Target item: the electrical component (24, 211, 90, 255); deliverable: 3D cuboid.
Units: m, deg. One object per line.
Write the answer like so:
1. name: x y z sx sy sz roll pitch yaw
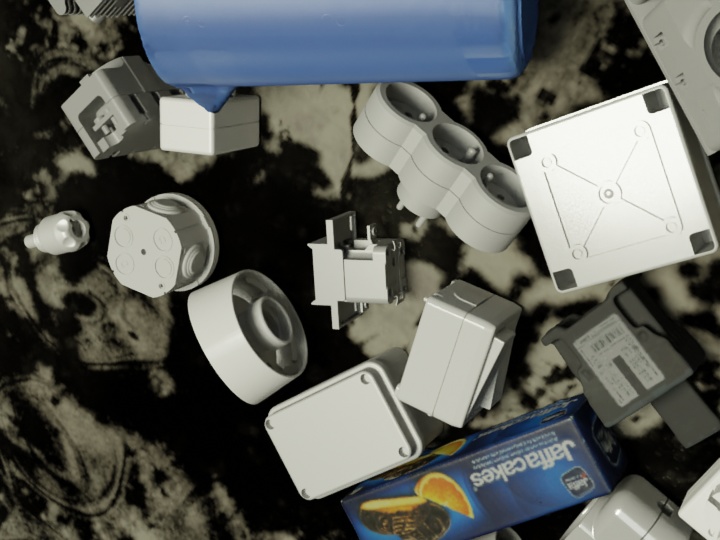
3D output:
1. electrical component: -0.262 -0.029 0.918 0.061 0.035 0.035 -11 97 31

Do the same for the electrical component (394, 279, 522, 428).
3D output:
1. electrical component: 0.071 0.065 0.755 0.061 0.062 0.096 24 112 20

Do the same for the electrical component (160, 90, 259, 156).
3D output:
1. electrical component: -0.111 -0.128 0.799 0.047 0.066 0.076 9 106 25

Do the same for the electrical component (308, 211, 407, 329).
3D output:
1. electrical component: 0.000 0.000 0.787 0.064 0.042 0.081 3 104 25

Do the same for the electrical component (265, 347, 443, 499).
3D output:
1. electrical component: -0.006 0.116 0.809 0.113 0.057 0.078 -29 88 29

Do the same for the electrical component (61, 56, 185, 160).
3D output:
1. electrical component: -0.175 -0.125 0.818 0.050 0.089 0.055 -36 85 29

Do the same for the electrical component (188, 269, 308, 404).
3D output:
1. electrical component: -0.087 0.050 0.814 0.064 0.099 0.099 -29 88 23

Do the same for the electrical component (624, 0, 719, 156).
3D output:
1. electrical component: 0.207 -0.174 0.603 0.105 0.060 0.186 -28 88 -1

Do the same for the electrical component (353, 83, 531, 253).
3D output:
1. electrical component: 0.050 -0.061 0.741 0.138 0.052 0.073 43 130 12

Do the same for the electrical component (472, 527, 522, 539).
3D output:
1. electrical component: 0.092 0.238 0.795 0.077 0.044 0.079 -32 87 29

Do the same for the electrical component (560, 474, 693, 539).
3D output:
1. electrical component: 0.174 0.189 0.736 0.059 0.054 0.095 40 117 13

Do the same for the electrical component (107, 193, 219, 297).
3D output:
1. electrical component: -0.157 -0.019 0.857 0.080 0.051 0.080 7 105 25

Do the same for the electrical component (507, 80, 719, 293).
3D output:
1. electrical component: 0.164 -0.052 0.682 0.109 0.056 0.108 -17 94 29

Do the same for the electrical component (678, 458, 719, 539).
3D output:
1. electrical component: 0.240 0.149 0.680 0.047 0.077 0.065 40 117 13
